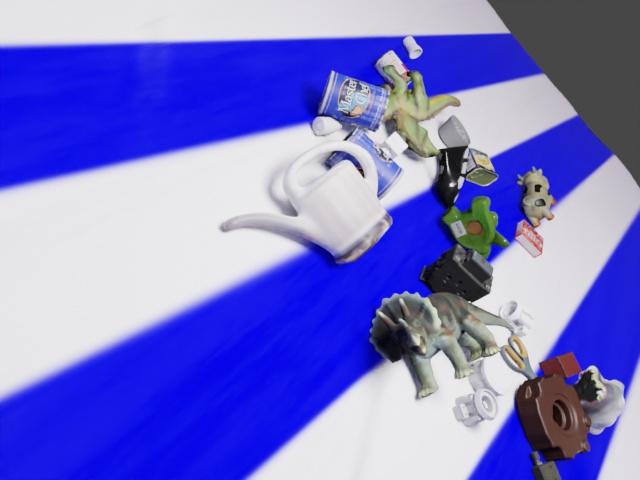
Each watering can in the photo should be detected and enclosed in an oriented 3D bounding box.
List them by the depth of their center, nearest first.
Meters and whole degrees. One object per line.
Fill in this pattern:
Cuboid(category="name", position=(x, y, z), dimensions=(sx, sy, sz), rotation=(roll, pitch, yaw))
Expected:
Cuboid(category="watering can", position=(0.003, -0.048, 0.963), dimensions=(0.353, 0.103, 0.224), rotation=(-40, 95, -31))

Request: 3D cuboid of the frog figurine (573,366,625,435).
Cuboid(category="frog figurine", position=(0.645, 0.383, 1.176), dimensions=(0.158, 0.123, 0.139), rotation=(43, 75, -20))

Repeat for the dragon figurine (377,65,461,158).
Cuboid(category="dragon figurine", position=(0.251, -0.319, 1.358), dimensions=(0.410, 0.120, 0.247), rotation=(5, 67, -29))
